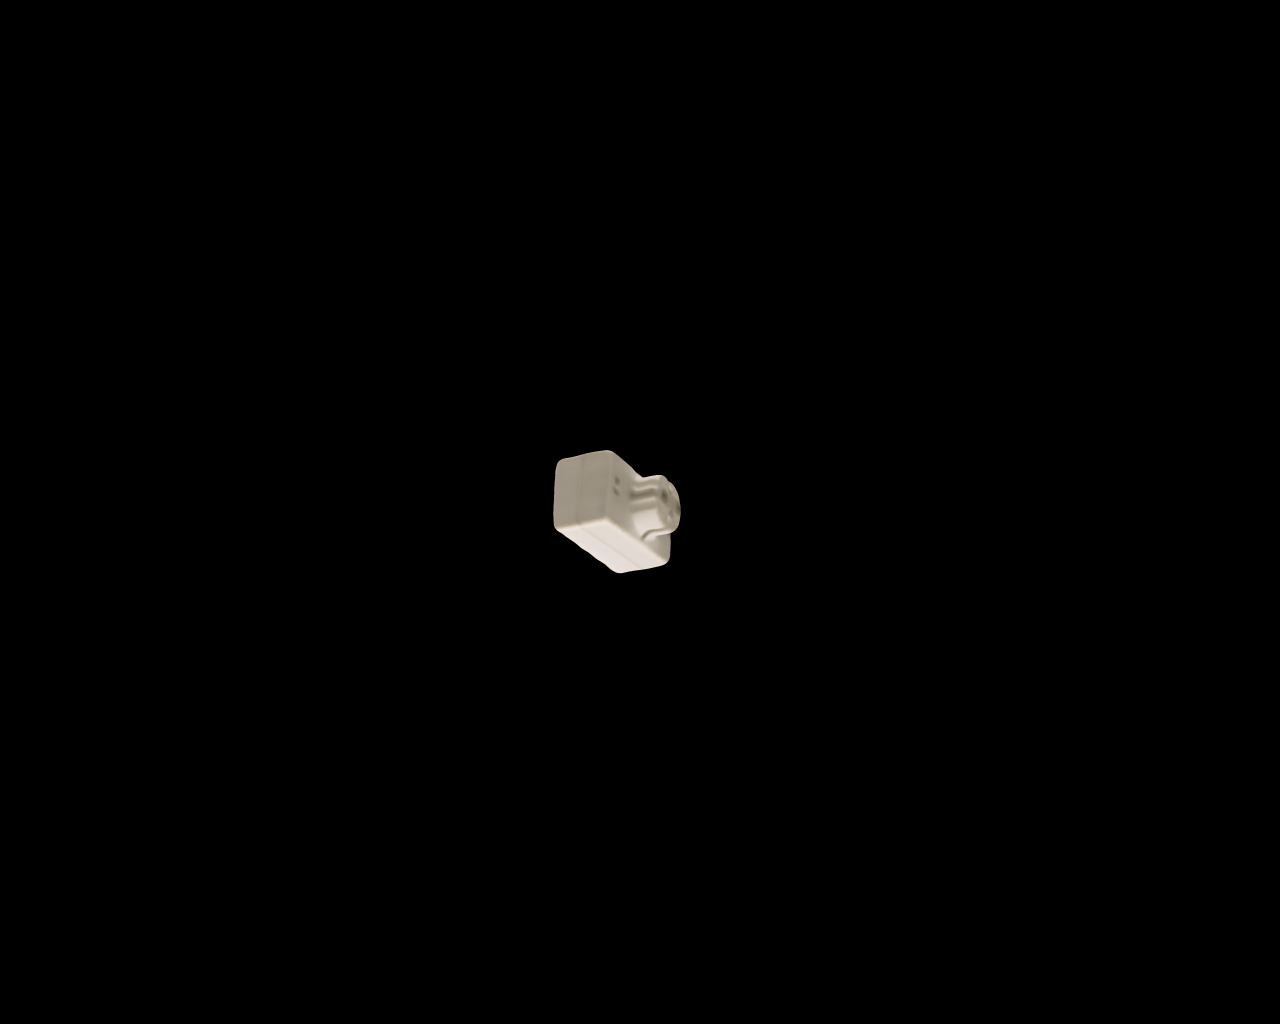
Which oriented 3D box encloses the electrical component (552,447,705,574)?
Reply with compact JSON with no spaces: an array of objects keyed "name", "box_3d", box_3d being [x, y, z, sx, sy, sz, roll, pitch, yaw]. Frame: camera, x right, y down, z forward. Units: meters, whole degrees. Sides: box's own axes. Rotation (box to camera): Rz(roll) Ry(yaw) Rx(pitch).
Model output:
[{"name":"electrical component","box_3d":[0.001,-0.003,0.650,0.075,0.047,0.083,-12,-27,25]}]
